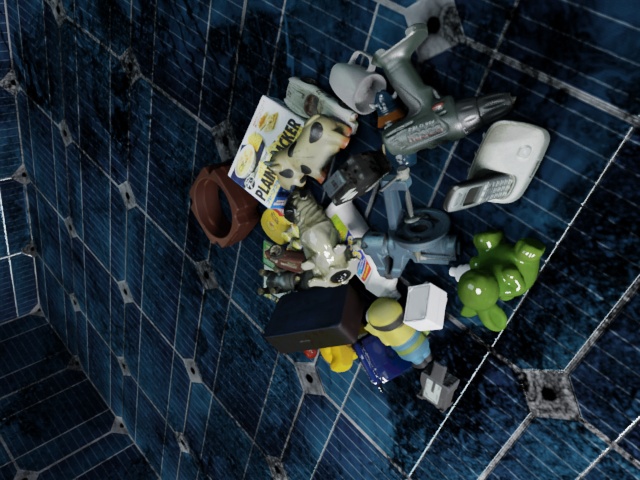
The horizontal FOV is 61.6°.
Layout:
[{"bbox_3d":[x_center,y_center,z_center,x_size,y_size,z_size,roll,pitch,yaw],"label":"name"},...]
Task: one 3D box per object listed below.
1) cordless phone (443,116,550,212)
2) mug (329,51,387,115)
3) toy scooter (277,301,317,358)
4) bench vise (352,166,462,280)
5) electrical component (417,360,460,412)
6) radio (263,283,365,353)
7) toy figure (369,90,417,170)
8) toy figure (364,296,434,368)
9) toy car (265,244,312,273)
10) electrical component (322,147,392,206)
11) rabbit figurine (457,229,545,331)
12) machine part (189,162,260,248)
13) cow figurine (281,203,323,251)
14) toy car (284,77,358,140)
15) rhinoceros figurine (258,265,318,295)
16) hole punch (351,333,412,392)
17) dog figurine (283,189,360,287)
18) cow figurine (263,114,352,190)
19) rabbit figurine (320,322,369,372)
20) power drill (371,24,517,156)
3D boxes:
[{"bbox_3d":[0.266,-0.118,0.852,0.089,0.184,0.146,42,134,32],"label":"cordless phone"},{"bbox_3d":[0.068,-0.315,1.050,0.107,0.081,0.109,42,140,37],"label":"mug"},{"bbox_3d":[-0.053,0.230,1.403,0.183,0.075,0.135,62,171,-2],"label":"toy scooter"},{"bbox_3d":[0.156,-0.035,1.038,0.224,0.129,0.240,11,133,35],"label":"bench vise"},{"bbox_3d":[0.255,0.302,1.155,0.075,0.048,0.119,24,123,37],"label":"electrical component"},{"bbox_3d":[-0.013,0.180,1.248,0.230,0.131,0.073,-15,130,35],"label":"radio"},{"bbox_3d":[0.142,-0.213,1.035,0.058,0.064,0.154,164,88,-85],"label":"toy figure"},{"bbox_3d":[0.174,0.193,1.137,0.180,0.082,0.089,49,143,-9],"label":"toy figure"},{"bbox_3d":[-0.033,0.055,1.268,0.202,0.053,0.089,6,158,11],"label":"toy car"},{"bbox_3d":[0.071,-0.127,1.090,0.058,0.134,0.115,56,136,11],"label":"electrical component"},{"bbox_3d":[0.286,0.072,0.927,0.121,0.170,0.158,28,125,36],"label":"rabbit figurine"},{"bbox_3d":[-0.265,-0.098,1.492,0.201,0.087,0.201,56,138,10],"label":"machine part"},{"bbox_3d":[-0.039,-0.023,1.297,0.068,0.098,0.167,42,153,17],"label":"cow figurine"},{"bbox_3d":[0.002,-0.282,1.150,0.202,0.056,0.073,40,132,27],"label":"toy car"},{"bbox_3d":[-0.079,0.108,1.372,0.190,0.112,0.073,-10,72,49],"label":"rhinoceros figurine"},{"bbox_3d":[0.148,0.250,1.201,0.092,0.116,0.142,-31,84,40],"label":"hole punch"},{"bbox_3d":[0.000,-0.006,1.170,0.172,0.121,0.191,72,177,-52],"label":"dog figurine"},{"bbox_3d":[-0.033,-0.178,1.116,0.127,0.085,0.195,32,128,-8],"label":"cow figurine"},{"bbox_3d":[0.039,0.249,1.313,0.162,0.122,0.173,59,155,13],"label":"rabbit figurine"},{"bbox_3d":[0.195,-0.264,0.935,0.232,0.086,0.207,-26,91,31],"label":"power drill"}]
